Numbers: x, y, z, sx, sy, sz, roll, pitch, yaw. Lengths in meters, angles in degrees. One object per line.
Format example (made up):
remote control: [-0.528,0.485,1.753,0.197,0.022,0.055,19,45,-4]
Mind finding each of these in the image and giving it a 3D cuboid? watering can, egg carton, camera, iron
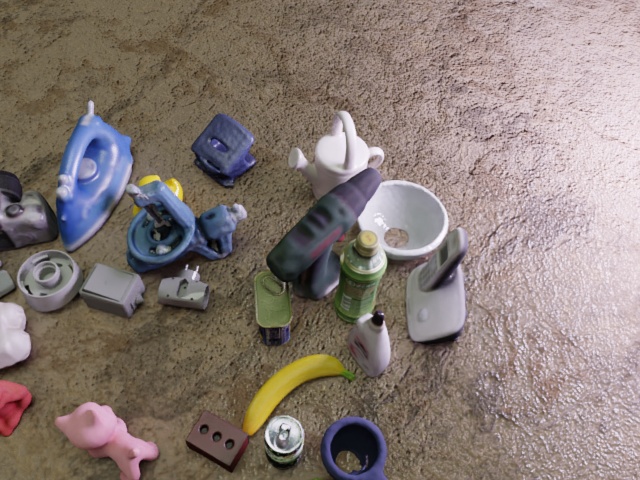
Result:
watering can: [0.032,-0.149,1.055,0.173,0.194,0.100,-29,63,-20]
egg carton: [-0.531,0.162,0.888,0.150,0.069,0.107,-20,60,-16]
camera: [-0.553,-0.064,1.014,0.143,0.101,0.136,-10,58,-10]
iron: [-0.430,-0.121,1.036,0.118,0.141,0.258,6,57,0]

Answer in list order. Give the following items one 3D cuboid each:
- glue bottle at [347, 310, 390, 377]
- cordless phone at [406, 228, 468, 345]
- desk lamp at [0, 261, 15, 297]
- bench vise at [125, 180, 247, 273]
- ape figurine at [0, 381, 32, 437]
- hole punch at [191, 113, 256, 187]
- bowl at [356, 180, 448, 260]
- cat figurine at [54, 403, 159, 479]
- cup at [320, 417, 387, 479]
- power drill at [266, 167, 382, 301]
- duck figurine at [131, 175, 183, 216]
glue bottle: [0.079,0.148,0.878,0.037,0.173,0.078,-32,64,-21]
cordless phone: [0.199,0.076,0.926,0.094,0.185,0.147,2,57,-2]
desk lamp: [-0.620,0.045,0.872,0.203,0.213,0.117,-35,66,-23]
bench vise: [-0.235,-0.043,0.952,0.208,0.220,0.121,-32,64,-22]
ape figurine: [-0.468,0.234,0.832,0.078,0.092,0.076,-26,62,-19]
hole punch: [-0.188,-0.176,1.118,0.108,0.091,0.101,37,62,18]
bowl: [0.144,-0.024,1.053,0.167,0.075,0.167,2,57,-3]
cat figurine: [-0.299,0.275,0.802,0.127,0.118,0.067,27,59,13]
cup: [0.054,0.318,0.813,0.092,0.095,0.117,-36,66,-24]
power drill: [0.009,0.003,0.946,0.075,0.208,0.230,39,63,20]
duck figurine: [-0.303,-0.086,1.055,0.077,0.086,0.105,36,62,18]
